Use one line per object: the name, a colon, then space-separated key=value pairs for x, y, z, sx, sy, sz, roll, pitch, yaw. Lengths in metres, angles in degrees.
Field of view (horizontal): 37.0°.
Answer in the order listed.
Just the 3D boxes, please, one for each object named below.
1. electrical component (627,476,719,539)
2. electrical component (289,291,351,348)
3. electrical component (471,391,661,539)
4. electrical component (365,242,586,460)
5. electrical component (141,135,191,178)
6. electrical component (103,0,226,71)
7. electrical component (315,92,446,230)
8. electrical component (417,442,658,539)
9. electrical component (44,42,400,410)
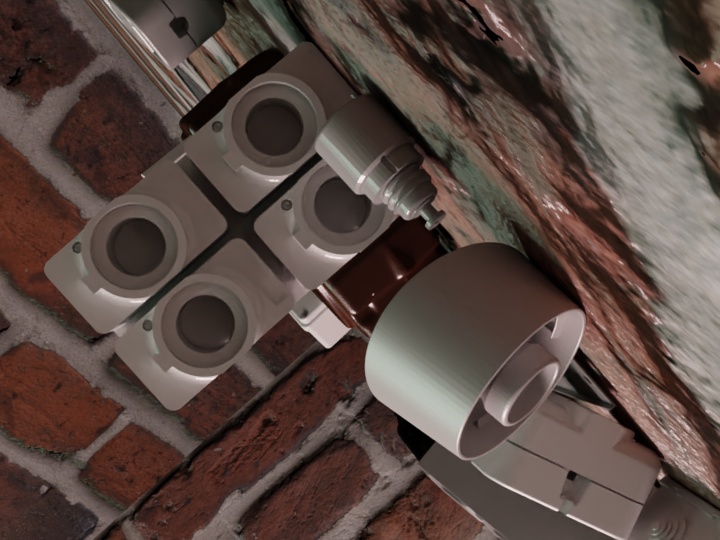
electrical component: x=0.202 y=0.176 z=0.615 sx=0.099 sy=0.048 sz=0.100 roll=49 pitch=176 yaw=-13
electrical component: x=-0.030 y=-0.003 z=1.008 sx=0.108 sy=0.109 sz=0.056 roll=45 pitch=178 yaw=40
electrical component: x=0.122 y=0.108 z=0.628 sx=0.095 sy=0.059 sz=0.054 roll=26 pitch=179 yaw=-9
electrical component: x=0.058 y=0.039 z=0.513 sx=0.064 sy=0.099 sz=0.099 roll=40 pitch=173 yaw=27
electrical component: x=-0.093 y=-0.041 z=0.656 sx=0.064 sy=0.042 sz=0.081 roll=33 pitch=151 yaw=22
electrical component: x=-0.134 y=-0.184 z=0.720 sx=0.095 sy=0.059 sz=0.053 roll=45 pitch=175 yaw=45
electrical component: x=0.012 y=-0.052 z=0.535 sx=0.078 sy=0.040 sz=0.040 roll=48 pitch=176 yaw=12
electrical component: x=0.130 y=0.154 z=0.747 sx=0.150 sy=0.089 sz=0.061 roll=36 pitch=171 yaw=31
electrical component: x=-0.065 y=-0.024 z=0.590 sx=0.105 sy=0.186 sz=0.060 roll=49 pitch=176 yaw=-4
